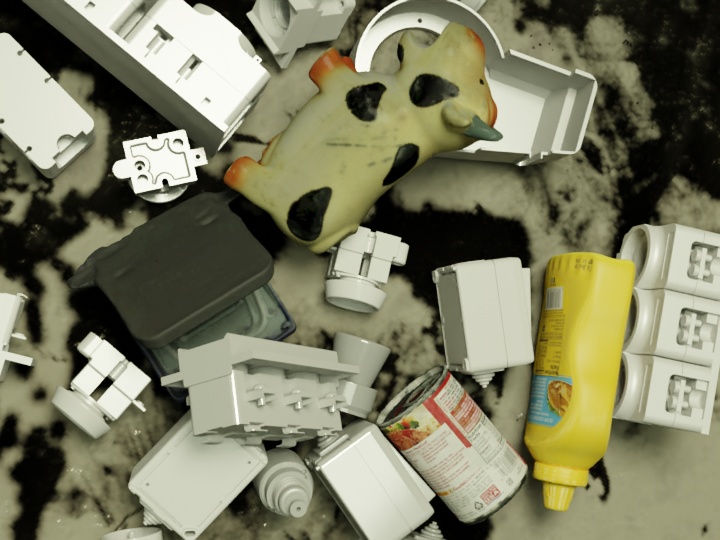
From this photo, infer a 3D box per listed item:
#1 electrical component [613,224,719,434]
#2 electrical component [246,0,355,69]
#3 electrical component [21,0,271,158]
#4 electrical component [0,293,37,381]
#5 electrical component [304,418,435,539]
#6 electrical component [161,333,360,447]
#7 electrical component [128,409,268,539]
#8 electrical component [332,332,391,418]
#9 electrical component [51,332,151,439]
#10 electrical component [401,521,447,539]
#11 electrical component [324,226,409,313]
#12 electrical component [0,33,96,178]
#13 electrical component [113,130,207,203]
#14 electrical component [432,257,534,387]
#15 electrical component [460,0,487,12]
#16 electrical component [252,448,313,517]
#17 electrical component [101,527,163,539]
[{"bbox_3d":[0.232,0.045,0.835,0.062,0.089,0.150,12,84,-11],"label":"electrical component"},{"bbox_3d":[-0.042,-0.195,0.803,0.064,0.081,0.042,-19,68,-39],"label":"electrical component"},{"bbox_3d":[-0.154,-0.170,0.761,0.186,0.105,0.060,39,80,-7],"label":"electrical component"},{"bbox_3d":[-0.266,0.043,0.758,0.081,0.042,0.063,16,82,-11],"label":"electrical component"},{"bbox_3d":[0.005,0.151,0.796,0.061,0.062,0.096,-35,94,-12],"label":"electrical component"},{"bbox_3d":[-0.064,0.085,0.739,0.079,0.121,0.063,-19,71,30],"label":"electrical component"},{"bbox_3d":[-0.121,0.145,0.775,0.062,0.061,0.096,44,86,-8],"label":"electrical component"},{"bbox_3d":[-0.006,0.079,0.807,0.045,0.045,0.055,19,83,-10],"label":"electrical component"},{"bbox_3d":[-0.186,0.087,0.770,0.066,0.048,0.055,42,72,-6],"label":"electrical component"},{"bbox_3d":[0.046,0.236,0.800,0.062,0.061,0.096,16,83,-10],"label":"electrical component"},{"bbox_3d":[0.000,0.000,0.814,0.066,0.048,0.055,15,76,-10],"label":"electrical component"},{"bbox_3d":[-0.236,-0.115,0.766,0.050,0.056,0.089,-45,96,-11],"label":"electrical component"},{"bbox_3d":[-0.146,-0.075,0.782,0.066,0.055,0.048,-14,89,-12],"label":"electrical component"},{"bbox_3d":[0.098,0.041,0.822,0.061,0.062,0.096,-7,88,-12],"label":"electrical component"},{"bbox_3d":[0.079,-0.232,0.844,0.055,0.048,0.066,40,80,1],"label":"electrical component"},{"bbox_3d":[-0.053,0.158,0.779,0.040,0.078,0.040,-3,101,-16],"label":"electrical component"},{"bbox_3d":[-0.142,0.225,0.771,0.079,0.044,0.077,-5,87,-12],"label":"electrical component"}]
